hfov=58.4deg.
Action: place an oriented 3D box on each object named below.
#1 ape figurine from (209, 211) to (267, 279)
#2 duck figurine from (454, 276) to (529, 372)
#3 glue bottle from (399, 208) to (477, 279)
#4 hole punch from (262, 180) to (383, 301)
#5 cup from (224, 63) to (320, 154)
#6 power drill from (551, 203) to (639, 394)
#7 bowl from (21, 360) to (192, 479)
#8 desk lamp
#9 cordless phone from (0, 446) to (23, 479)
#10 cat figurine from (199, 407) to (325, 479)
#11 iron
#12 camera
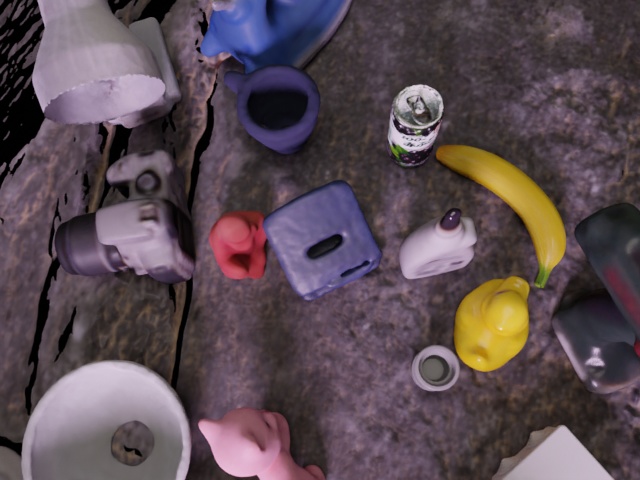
[{"bbox_3d":[-0.089,-0.002,0.622,0.076,0.092,0.078,40,81,13],"label":"ape figurine"},{"bbox_3d":[0.182,0.083,0.586,0.077,0.086,0.105,28,78,11],"label":"duck figurine"},{"bbox_3d":[0.121,0.000,0.567,0.078,0.173,0.037,-11,74,1],"label":"glue bottle"},{"bbox_3d":[0.006,0.002,0.616,0.108,0.091,0.101,-28,75,-4],"label":"hole punch"},{"bbox_3d":[-0.054,-0.145,0.658,0.117,0.095,0.092,29,79,11],"label":"cup"},{"bbox_3d":[0.293,0.087,0.514,0.075,0.208,0.229,-24,74,-3],"label":"power drill"},{"bbox_3d":[-0.204,0.208,0.581,0.167,0.075,0.167,-1,75,3],"label":"bowl"},{"bbox_3d":[-0.235,-0.204,0.623,0.118,0.213,0.203,-19,74,-2],"label":"desk lamp"},{"bbox_3d":[-0.321,0.267,0.515,0.147,0.185,0.094,38,80,13],"label":"cordless phone"},{"bbox_3d":[-0.055,0.210,0.549,0.067,0.118,0.127,-39,76,-7],"label":"cat figurine"},{"bbox_3d":[-0.033,-0.311,0.677,0.118,0.141,0.258,37,80,12],"label":"iron"},{"bbox_3d":[-0.219,-0.021,0.631,0.137,0.101,0.143,-11,74,1],"label":"camera"}]
